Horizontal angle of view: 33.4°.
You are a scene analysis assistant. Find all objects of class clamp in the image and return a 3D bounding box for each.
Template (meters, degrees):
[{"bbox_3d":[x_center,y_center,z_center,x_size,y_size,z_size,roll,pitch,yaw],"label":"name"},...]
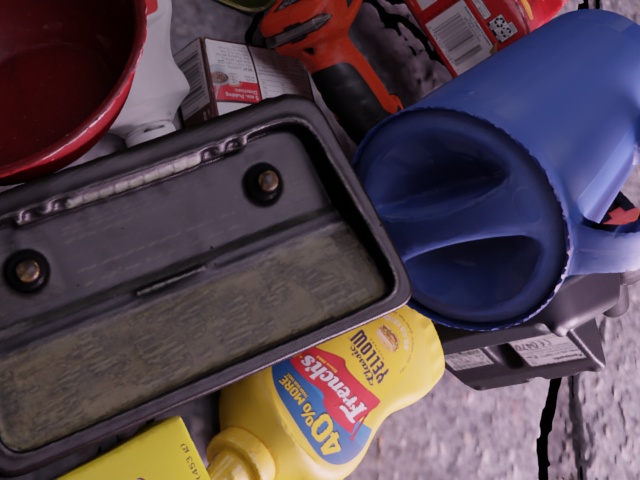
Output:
[{"bbox_3d":[0.210,-0.002,0.803,0.164,0.036,0.210,61,3,-5],"label":"clamp"}]

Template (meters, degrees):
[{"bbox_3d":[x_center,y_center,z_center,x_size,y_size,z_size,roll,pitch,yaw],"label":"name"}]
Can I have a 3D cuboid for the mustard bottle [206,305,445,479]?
[{"bbox_3d":[-0.005,0.093,0.639,0.191,0.058,0.096,-38,98,-43],"label":"mustard bottle"}]

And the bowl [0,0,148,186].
[{"bbox_3d":[-0.160,-0.086,0.561,0.055,0.162,0.162,69,23,-59],"label":"bowl"}]

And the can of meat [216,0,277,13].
[{"bbox_3d":[-0.066,-0.215,0.733,0.101,0.058,0.084,17,62,-32],"label":"can of meat"}]

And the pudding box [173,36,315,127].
[{"bbox_3d":[-0.042,-0.072,0.699,0.089,0.039,0.113,0,73,-42],"label":"pudding box"}]

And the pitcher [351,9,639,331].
[{"bbox_3d":[0.139,-0.055,0.650,0.149,0.145,0.242,50,44,0],"label":"pitcher"}]

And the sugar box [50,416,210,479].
[{"bbox_3d":[-0.124,0.164,0.516,0.175,0.048,0.093,-25,87,-45],"label":"sugar box"}]

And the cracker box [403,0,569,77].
[{"bbox_3d":[0.116,-0.226,0.839,0.164,0.072,0.213,56,29,-5],"label":"cracker box"}]

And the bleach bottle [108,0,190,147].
[{"bbox_3d":[-0.134,-0.166,0.650,0.102,0.068,0.251,-17,84,-40],"label":"bleach bottle"}]

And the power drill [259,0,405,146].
[{"bbox_3d":[0.044,-0.105,0.741,0.187,0.057,0.184,57,33,-21],"label":"power drill"}]
